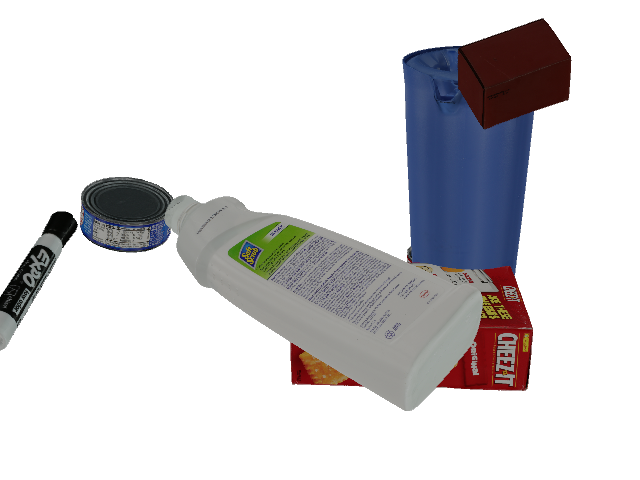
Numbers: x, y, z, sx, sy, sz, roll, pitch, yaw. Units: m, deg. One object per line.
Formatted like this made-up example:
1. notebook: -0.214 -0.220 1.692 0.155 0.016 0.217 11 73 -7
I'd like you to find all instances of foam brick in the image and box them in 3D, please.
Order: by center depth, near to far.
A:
1. foam brick: 0.158 -0.136 0.871 0.078 0.051 0.053 -19 -35 -5

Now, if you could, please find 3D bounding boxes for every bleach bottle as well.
1. bleach bottle: -0.011 0.026 0.803 0.251 0.068 0.102 29 51 26

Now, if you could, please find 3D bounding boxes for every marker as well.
1. marker: -0.181 0.021 0.668 0.020 0.020 0.121 0 38 14

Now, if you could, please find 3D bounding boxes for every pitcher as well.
1. pitcher: 0.153 -0.074 1.091 0.149 0.243 0.145 -10 25 -20

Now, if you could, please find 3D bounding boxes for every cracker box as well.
1. cracker box: 0.083 0.079 1.019 0.213 0.072 0.164 2 19 2

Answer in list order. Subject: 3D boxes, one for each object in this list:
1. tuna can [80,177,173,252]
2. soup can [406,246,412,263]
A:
1. tuna can: -0.180 -0.024 0.993 0.086 0.034 0.086 8 30 -5
2. soup can: 0.138 0.061 1.322 0.068 0.102 0.068 1 25 -1
